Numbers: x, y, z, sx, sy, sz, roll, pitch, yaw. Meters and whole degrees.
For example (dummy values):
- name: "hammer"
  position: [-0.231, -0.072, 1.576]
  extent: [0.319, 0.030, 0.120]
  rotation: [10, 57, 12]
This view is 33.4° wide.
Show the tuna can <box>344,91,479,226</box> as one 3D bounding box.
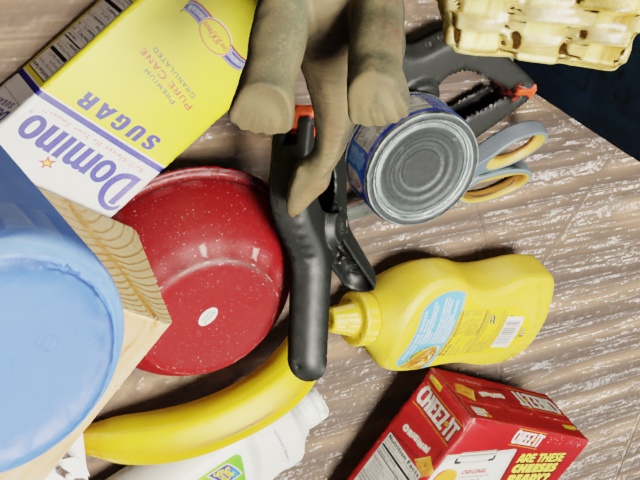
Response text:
- name: "tuna can"
  position: [0.061, -0.053, 0.707]
  extent: [0.086, 0.034, 0.086]
  rotation: [-13, 125, -19]

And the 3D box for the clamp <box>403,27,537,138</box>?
- name: "clamp"
  position: [0.055, -0.090, 0.729]
  extent: [0.209, 0.036, 0.165]
  rotation: [-2, 122, -32]

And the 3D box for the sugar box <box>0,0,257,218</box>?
- name: "sugar box"
  position: [-0.104, -0.092, 0.615]
  extent: [0.176, 0.048, 0.093]
  rotation: [-45, 130, -5]

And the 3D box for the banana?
- name: "banana"
  position: [-0.070, 0.113, 0.744]
  extent: [0.197, 0.070, 0.037]
  rotation: [-29, 137, -18]

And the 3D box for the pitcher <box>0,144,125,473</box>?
- name: "pitcher"
  position: [-0.189, -0.012, 0.472]
  extent: [0.149, 0.243, 0.145]
  rotation: [31, 94, -47]

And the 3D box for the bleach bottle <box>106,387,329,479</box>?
- name: "bleach bottle"
  position: [-0.099, 0.191, 0.775]
  extent: [0.250, 0.068, 0.102]
  rotation: [-33, 132, -17]

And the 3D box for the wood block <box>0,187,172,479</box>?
- name: "wood block"
  position: [-0.186, 0.079, 0.601]
  extent: [0.090, 0.091, 0.206]
  rotation: [25, 113, -39]

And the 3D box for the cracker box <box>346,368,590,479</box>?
- name: "cracker box"
  position: [0.098, 0.215, 0.893]
  extent: [0.163, 0.072, 0.214]
  rotation: [18, 113, -42]

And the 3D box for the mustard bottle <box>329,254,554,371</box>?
- name: "mustard bottle"
  position: [0.086, 0.057, 0.820]
  extent: [0.191, 0.058, 0.096]
  rotation: [-1, 131, -34]

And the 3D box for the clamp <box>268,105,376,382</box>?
- name: "clamp"
  position: [-0.004, 0.001, 0.672]
  extent: [0.039, 0.120, 0.171]
  rotation: [-3, 127, 20]

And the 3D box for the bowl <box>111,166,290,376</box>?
- name: "bowl"
  position: [-0.079, 0.034, 0.682]
  extent: [0.162, 0.055, 0.162]
  rotation: [-15, 131, -18]

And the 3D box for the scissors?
- name: "scissors"
  position: [0.086, -0.047, 0.759]
  extent: [0.201, 0.016, 0.096]
  rotation: [-9, 149, -38]
